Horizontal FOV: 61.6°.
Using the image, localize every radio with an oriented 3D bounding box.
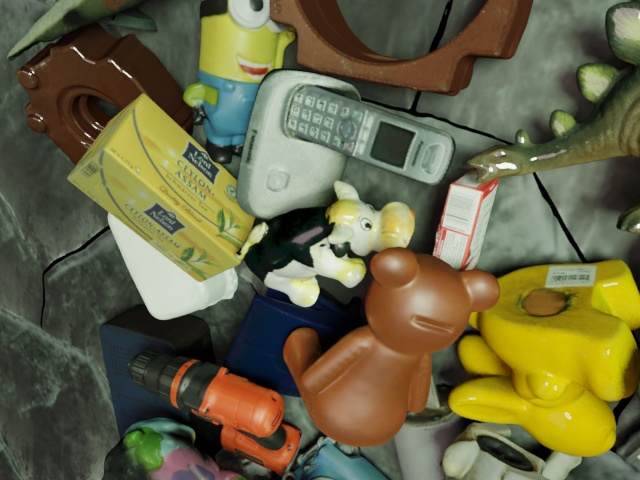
[{"bbox_3d":[-0.203,0.207,0.707,0.131,0.073,0.229,4,109,26],"label":"radio"}]

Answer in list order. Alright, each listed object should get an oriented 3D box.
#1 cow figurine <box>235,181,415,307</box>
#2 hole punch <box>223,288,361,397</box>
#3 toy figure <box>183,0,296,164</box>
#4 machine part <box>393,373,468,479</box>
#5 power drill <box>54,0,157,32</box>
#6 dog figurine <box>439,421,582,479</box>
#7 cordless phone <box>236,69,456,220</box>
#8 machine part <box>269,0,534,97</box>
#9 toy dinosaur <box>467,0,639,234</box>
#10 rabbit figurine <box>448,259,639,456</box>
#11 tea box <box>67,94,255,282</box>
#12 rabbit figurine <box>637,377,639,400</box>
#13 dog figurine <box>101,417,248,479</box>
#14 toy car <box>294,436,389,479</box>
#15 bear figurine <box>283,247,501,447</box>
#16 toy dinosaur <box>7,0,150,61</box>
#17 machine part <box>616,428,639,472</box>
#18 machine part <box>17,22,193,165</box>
[{"bbox_3d":[0.000,-0.003,0.481,0.098,0.068,0.167,30,140,-28],"label":"cow figurine"},{"bbox_3d":[-0.031,0.108,0.579,0.116,0.092,0.142,31,114,12],"label":"hole punch"},{"bbox_3d":[-0.083,-0.169,0.522,0.089,0.082,0.180,23,117,18],"label":"toy figure"},{"bbox_3d":[0.122,0.240,0.544,0.079,0.079,0.243,-8,103,29],"label":"machine part"},{"bbox_3d":[-0.206,-0.322,0.538,0.232,0.086,0.207,14,116,18],"label":"power drill"},{"bbox_3d":[0.151,0.270,0.465,0.172,0.121,0.190,23,97,-2],"label":"dog figurine"},{"bbox_3d":[0.022,-0.068,0.499,0.184,0.089,0.146,23,115,15],"label":"cordless phone"},{"bbox_3d":[0.068,-0.225,0.421,0.201,0.087,0.201,18,115,23],"label":"machine part"},{"bbox_3d":[0.318,-0.123,0.315,0.472,0.105,0.198,-14,95,26],"label":"toy dinosaur"},{"bbox_3d":[0.191,0.117,0.451,0.162,0.122,0.173,-12,119,28],"label":"rabbit figurine"},{"bbox_3d":[-0.148,-0.048,0.542,0.068,0.098,0.169,-26,127,33],"label":"tea box"},{"bbox_3d":[0.292,0.070,0.371,0.121,0.170,0.159,-27,133,33],"label":"rabbit figurine"},{"bbox_3d":[-0.107,0.273,0.564,0.219,0.108,0.191,-15,105,32],"label":"dog figurine"},{"bbox_3d":[0.033,0.305,0.597,0.162,0.103,0.109,46,120,6],"label":"toy car"},{"bbox_3d":[0.051,0.076,0.459,0.120,0.132,0.195,11,116,-17],"label":"bear figurine"},{"bbox_3d":[-0.118,-0.303,0.440,0.192,0.131,0.404,23,118,-13],"label":"toy dinosaur"},{"bbox_3d":[0.330,0.198,0.445,0.139,0.039,0.084,34,110,17],"label":"machine part"},{"bbox_3d":[-0.230,-0.139,0.581,0.179,0.056,0.179,9,137,9],"label":"machine part"}]
